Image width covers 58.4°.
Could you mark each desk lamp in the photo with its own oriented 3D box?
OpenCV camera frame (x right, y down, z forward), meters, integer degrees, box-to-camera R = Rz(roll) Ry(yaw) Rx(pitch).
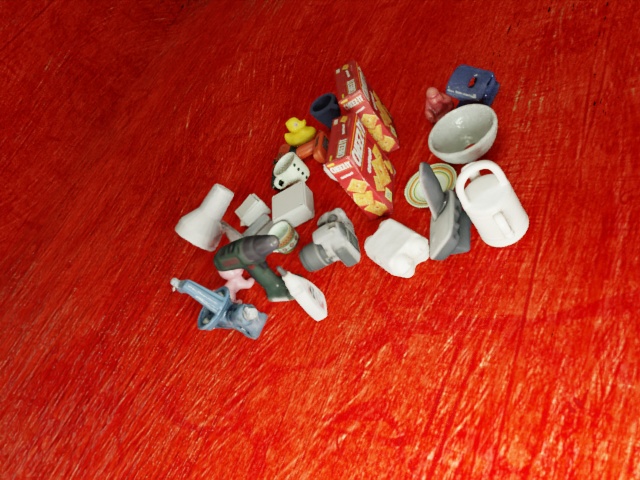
[{"bbox_3d":[-0.258,-0.041,1.568,0.203,0.214,0.117,-46,39,-4],"label":"desk lamp"}]

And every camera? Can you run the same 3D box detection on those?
[{"bbox_3d":[0.013,0.005,1.384,0.136,0.101,0.143,-29,41,17],"label":"camera"}]

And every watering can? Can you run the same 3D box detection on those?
[{"bbox_3d":[0.324,-0.084,1.123,0.101,0.195,0.172,-44,38,-1],"label":"watering can"}]

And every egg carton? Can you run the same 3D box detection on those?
[{"bbox_3d":[0.167,0.018,1.265,0.107,0.070,0.149,-48,39,-6],"label":"egg carton"}]

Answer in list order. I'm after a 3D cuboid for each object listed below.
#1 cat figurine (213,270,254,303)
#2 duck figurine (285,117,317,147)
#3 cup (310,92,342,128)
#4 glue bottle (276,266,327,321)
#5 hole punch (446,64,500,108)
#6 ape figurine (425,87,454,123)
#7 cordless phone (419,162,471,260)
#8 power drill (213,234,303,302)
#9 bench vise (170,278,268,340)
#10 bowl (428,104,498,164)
[{"bbox_3d":[-0.238,0.099,1.499,0.067,0.118,0.128,2,57,42],"label":"cat figurine"},{"bbox_3d":[-0.074,-0.344,1.793,0.104,0.086,0.077,-14,47,31],"label":"duck figurine"},{"bbox_3d":[0.038,-0.379,1.722,0.117,0.095,0.092,23,71,49],"label":"cup"},{"bbox_3d":[-0.045,0.109,1.278,0.037,0.174,0.078,-31,40,14],"label":"glue bottle"},{"bbox_3d":[0.382,-0.384,1.433,0.100,0.091,0.109,7,60,44],"label":"hole punch"},{"bbox_3d":[0.300,-0.354,1.475,0.077,0.092,0.076,-23,43,23],"label":"ape figurine"},{"bbox_3d":[0.238,-0.060,1.182,0.094,0.186,0.147,-18,45,28],"label":"cordless phone"},{"bbox_3d":[-0.136,0.063,1.371,0.228,0.209,0.075,-8,50,36],"label":"power drill"},{"bbox_3d":[-0.240,0.147,1.373,0.206,0.220,0.121,-17,45,29],"label":"bench vise"},{"bbox_3d":[0.343,-0.235,1.342,0.167,0.075,0.167,-23,43,23],"label":"bowl"}]
